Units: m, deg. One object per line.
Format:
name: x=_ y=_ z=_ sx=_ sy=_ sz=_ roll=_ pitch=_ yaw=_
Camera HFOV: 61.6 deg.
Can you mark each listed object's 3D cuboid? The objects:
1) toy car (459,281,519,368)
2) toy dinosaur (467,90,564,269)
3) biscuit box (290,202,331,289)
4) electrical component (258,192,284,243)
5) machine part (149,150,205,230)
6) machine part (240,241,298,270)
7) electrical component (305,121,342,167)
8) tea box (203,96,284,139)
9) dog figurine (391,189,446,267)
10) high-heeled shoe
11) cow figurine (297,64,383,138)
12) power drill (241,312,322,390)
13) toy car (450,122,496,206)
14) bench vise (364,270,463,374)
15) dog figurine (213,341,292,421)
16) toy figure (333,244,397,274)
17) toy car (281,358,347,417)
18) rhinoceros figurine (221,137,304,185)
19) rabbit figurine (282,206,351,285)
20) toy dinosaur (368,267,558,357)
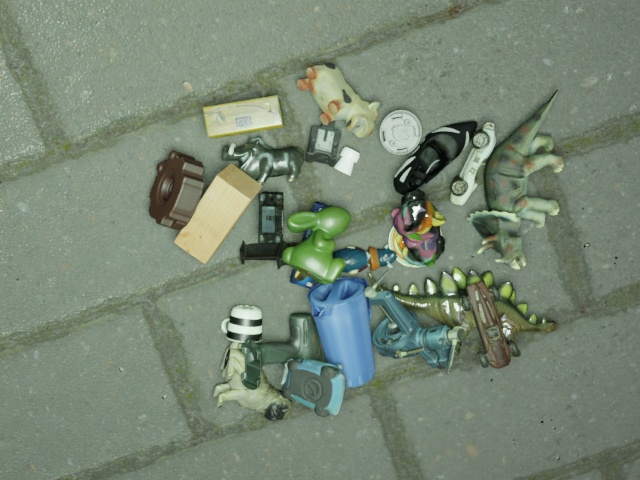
toy car: x=0.384 y=0.194 z=1.218 sx=0.089 sy=0.053 sz=0.202 roll=-17 pitch=93 yaw=1
toy dinosaur: x=0.446 y=-0.140 z=1.244 sx=0.192 sy=0.131 sz=0.404 roll=1 pitch=92 yaw=-2
biscuit box: x=-0.015 y=0.011 z=1.278 sx=0.063 sy=0.059 sz=0.202 roll=17 pitch=97 yaw=-4
electrical component: x=-0.112 y=-0.053 z=1.230 sx=0.058 sy=0.134 sz=0.114 roll=-1 pitch=96 yaw=-2
machine part: x=-0.325 y=-0.111 z=1.204 sx=0.056 sy=0.180 sz=0.179 roll=17 pitch=99 yaw=-39
machine part: x=-0.124 y=0.032 z=1.278 sx=0.139 sy=0.084 sz=0.039 roll=2 pitch=137 yaw=9
electrical component: x=0.010 y=-0.235 z=1.246 sx=0.075 sy=0.047 sz=0.119 roll=8 pitch=70 yaw=-5
tea box: x=-0.170 y=-0.276 z=1.216 sx=0.170 sy=0.098 sz=0.068 roll=-10 pitch=98 yaw=2
dog figurine: x=0.222 y=-0.019 z=1.179 sx=0.109 sy=0.219 sz=0.191 roll=-15 pitch=97 yaw=5
high-heeled shoe: x=0.266 y=-0.192 z=1.213 sx=0.249 sy=0.145 sz=0.086 roll=-40 pitch=98 yaw=6
cow figurine: x=0.054 y=-0.312 z=1.216 sx=0.127 sy=0.085 sz=0.195 roll=-32 pitch=83 yaw=-32
power drill: x=-0.081 y=0.295 z=1.270 sx=0.207 sy=0.086 sz=0.231 roll=-4 pitch=94 yaw=-32
toy car: x=0.354 y=-0.175 z=1.236 sx=0.056 sy=0.073 sz=0.201 roll=26 pitch=111 yaw=11
bench vise: x=0.190 y=0.191 z=1.199 sx=0.240 sy=0.224 sz=0.129 roll=52 pitch=57 yaw=-19
dog figurine: x=-0.149 y=0.344 z=1.315 sx=0.190 sy=0.121 sz=0.172 roll=15 pitch=101 yaw=-17
toy figure: x=0.107 y=0.044 z=1.288 sx=0.154 sy=0.058 sz=0.064 roll=-4 pitch=104 yaw=-5
toy car: x=-0.003 y=0.322 z=1.207 sx=0.162 sy=0.103 sz=0.109 roll=9 pitch=90 yaw=30
rhinoceros figurine: x=-0.132 y=-0.182 z=1.242 sx=0.190 sy=0.073 sz=0.112 roll=3 pitch=99 yaw=-2
rabbit figurine: x=-0.002 y=-0.004 z=1.206 sx=0.159 sy=0.121 sz=0.170 roll=27 pitch=79 yaw=1
toy dinosaur: x=0.344 y=0.167 z=1.293 sx=0.472 sy=0.105 sz=0.198 roll=6 pitch=92 yaw=-2
